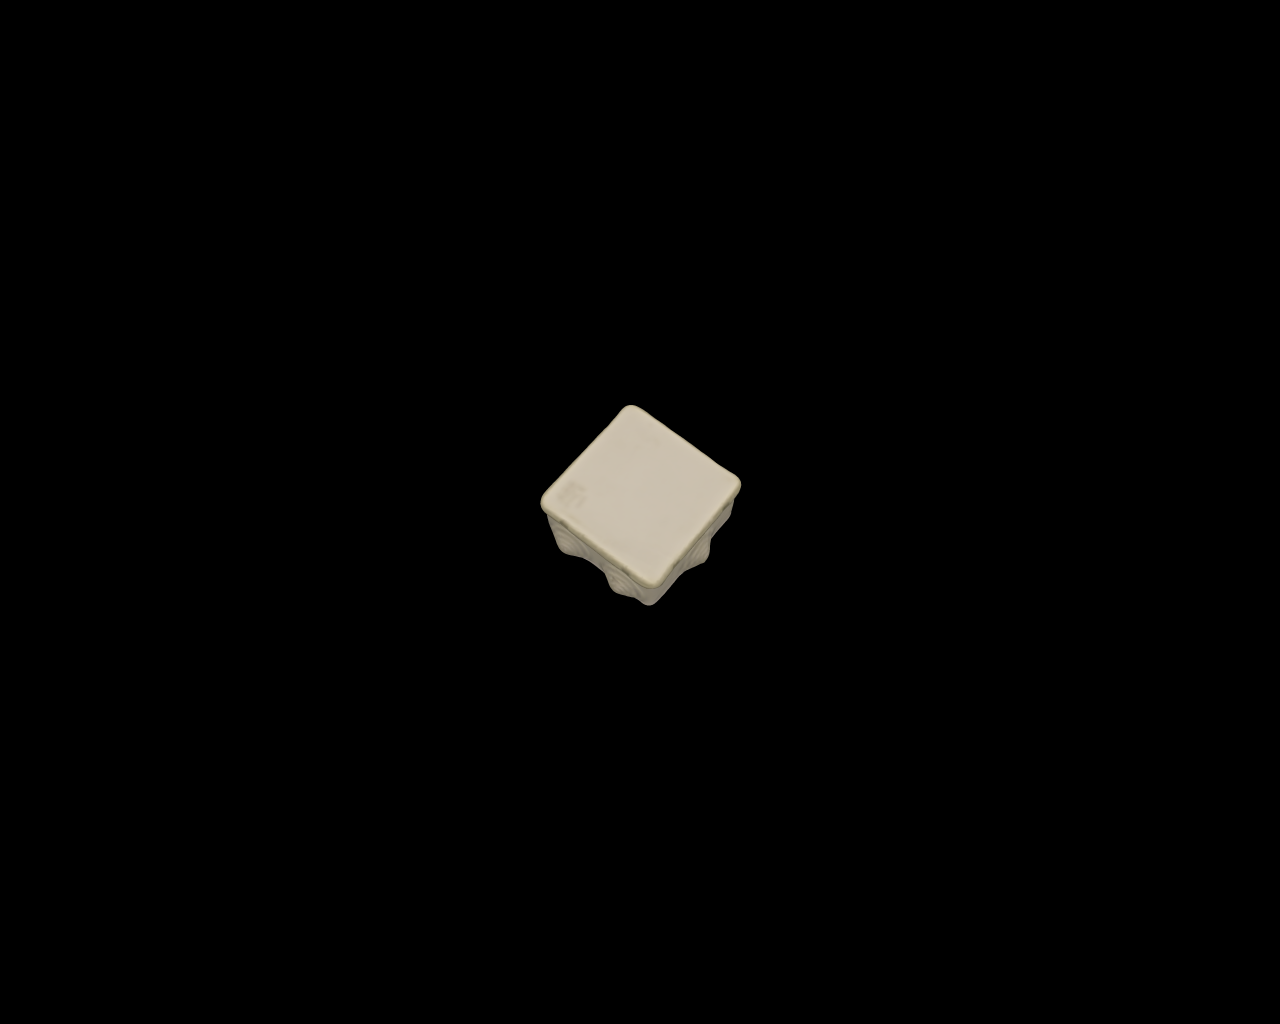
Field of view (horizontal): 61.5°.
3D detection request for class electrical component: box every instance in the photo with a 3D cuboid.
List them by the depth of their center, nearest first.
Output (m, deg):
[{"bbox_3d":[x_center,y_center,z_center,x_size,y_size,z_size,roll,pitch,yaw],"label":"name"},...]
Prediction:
[{"bbox_3d":[0.001,-0.003,0.650,0.100,0.100,0.048,37,-19,15],"label":"electrical component"}]
